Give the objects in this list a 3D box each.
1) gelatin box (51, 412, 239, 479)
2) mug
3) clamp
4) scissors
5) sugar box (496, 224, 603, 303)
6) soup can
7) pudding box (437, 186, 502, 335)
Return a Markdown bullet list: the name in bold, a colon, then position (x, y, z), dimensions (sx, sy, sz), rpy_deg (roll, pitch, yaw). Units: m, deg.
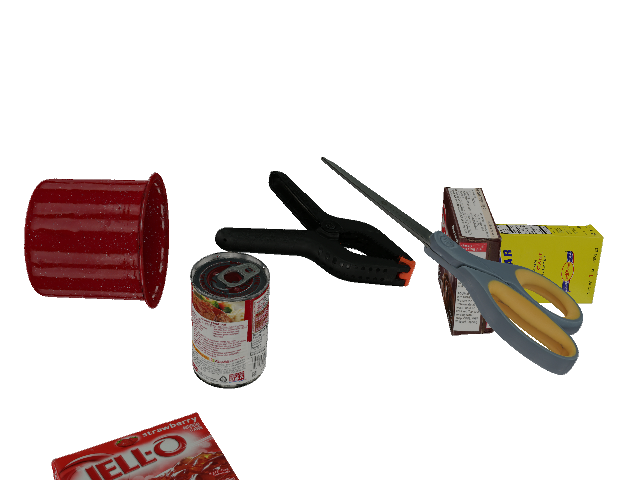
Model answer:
- **gelatin box**: position (-0.095, 0.136, 0.585), dimensions (0.089, 0.030, 0.073), rpy_deg (-15, 28, -20)
- **mug**: position (-0.152, -0.001, 0.744), dimensions (0.081, 0.093, 0.117), rpy_deg (1, 2, 3)
- **clamp**: position (-0.002, 0.001, 1.161), dimensions (0.210, 0.036, 0.164), rpy_deg (27, 36, 15)
- **scissors**: position (0.093, 0.007, 0.685), dimensions (0.202, 0.016, 0.096), rpy_deg (46, 32, 22)
- **sugar box**: position (0.248, 0.029, 1.300), dimensions (0.176, 0.093, 0.048), rpy_deg (-1, 21, -10)
- **soup can**: position (-0.079, 0.070, 0.932), dimensions (0.068, 0.102, 0.068), rpy_deg (3, 35, -2)
- **pudding box**: position (0.124, 0.015, 0.900), dimensions (0.039, 0.090, 0.113), rpy_deg (-1, 24, -2)
